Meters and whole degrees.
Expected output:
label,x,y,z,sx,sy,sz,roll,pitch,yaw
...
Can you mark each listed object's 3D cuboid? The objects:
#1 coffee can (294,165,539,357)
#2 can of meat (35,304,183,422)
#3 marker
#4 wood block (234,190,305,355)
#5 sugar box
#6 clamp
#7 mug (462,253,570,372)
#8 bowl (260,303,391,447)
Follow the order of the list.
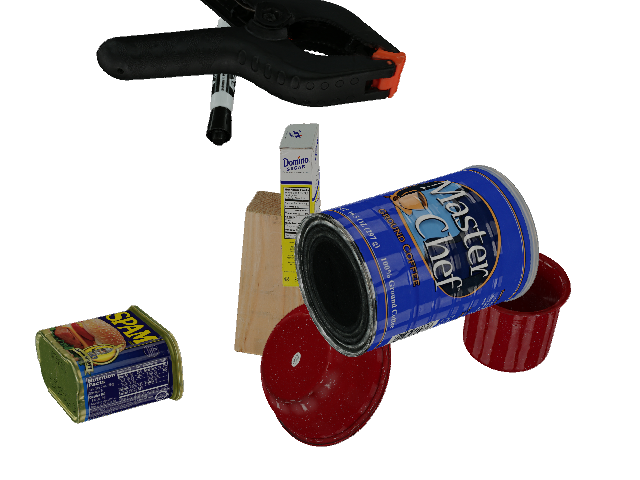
label,x,y,z,sx,sy,sz,roll,pitch,yaw
coffee can,0.067,0.012,0.753,0.140,0.103,0.103,-17,8,-26
can of meat,-0.167,0.096,0.837,0.083,0.057,0.102,-12,22,-30
marker,-0.074,-0.123,0.820,0.020,0.121,0.020,1,-33,1
wood block,-0.059,0.047,1.459,0.090,0.206,0.090,9,22,5
sugar box,-0.024,-0.042,1.269,0.048,0.176,0.093,-1,23,5
clamp,-0.040,-0.113,0.617,0.171,0.120,0.039,21,-34,10
mug,0.169,0.059,0.982,0.093,0.081,0.117,-15,43,-20
bowl,-0.008,0.124,1.079,0.162,0.162,0.055,0,-16,42
